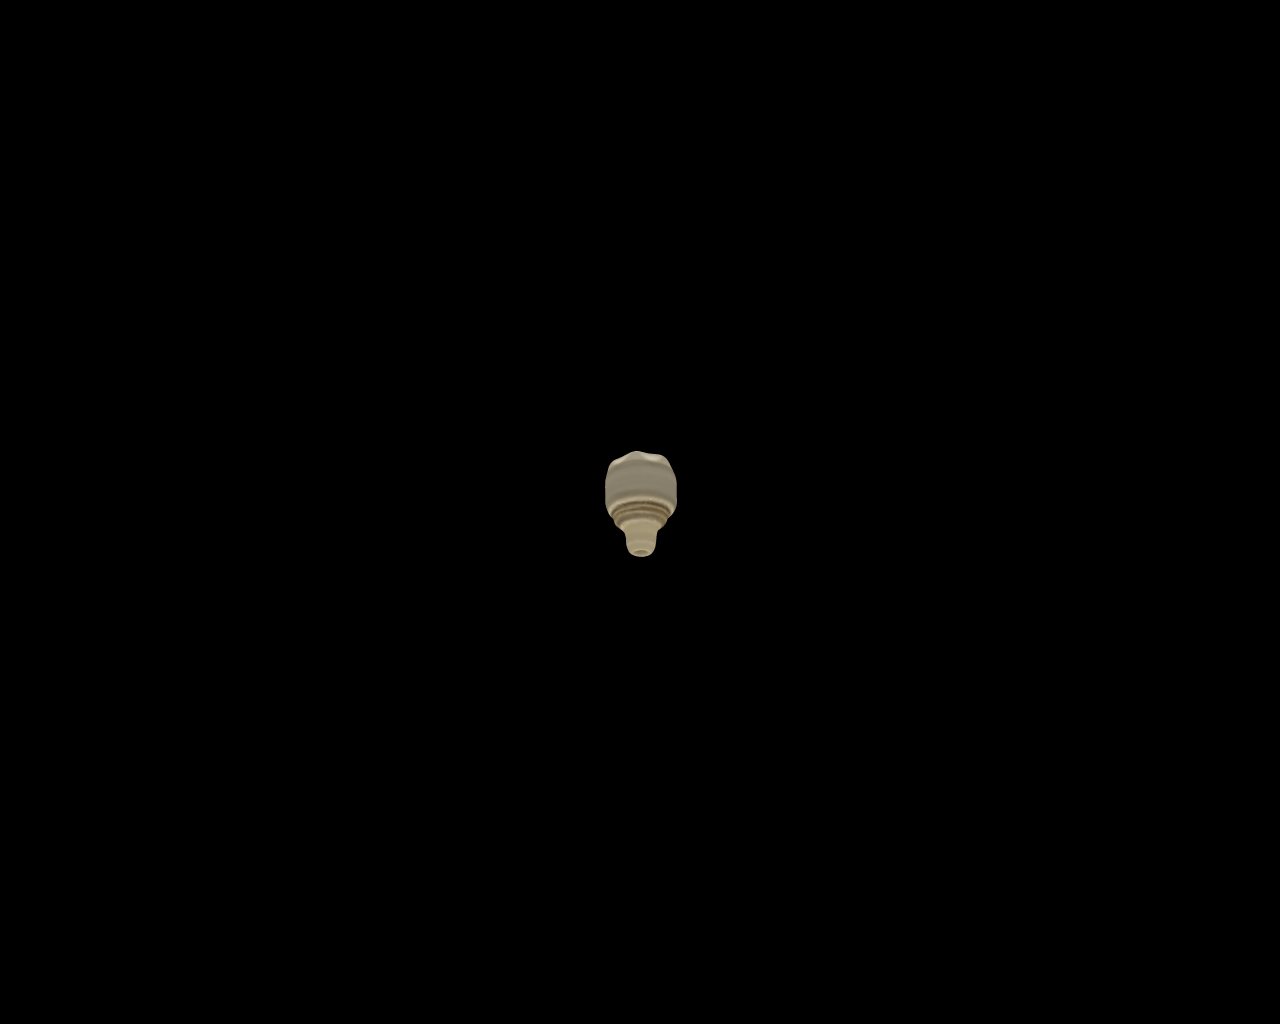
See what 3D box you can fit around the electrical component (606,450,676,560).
[{"bbox_3d":[0.001,-0.003,0.650,0.043,0.062,0.043,0,-25,0],"label":"electrical component"}]
